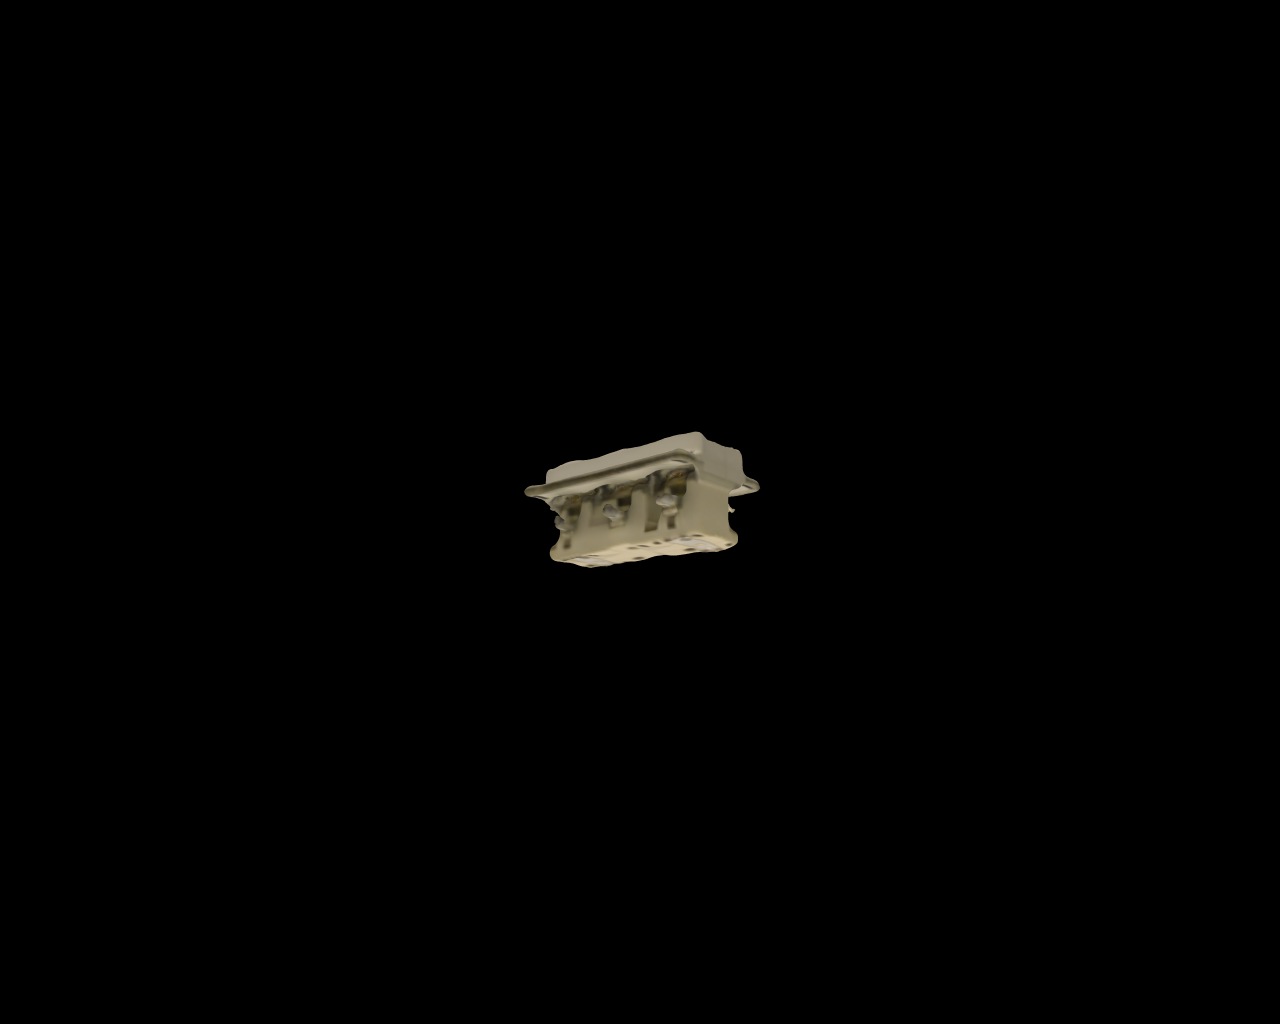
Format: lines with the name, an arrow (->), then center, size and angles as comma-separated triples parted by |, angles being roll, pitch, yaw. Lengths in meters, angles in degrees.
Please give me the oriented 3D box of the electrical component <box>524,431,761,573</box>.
electrical component -> 0.001, -0.003, 0.650 | 0.121, 0.063, 0.079 | -11, -17, 37
